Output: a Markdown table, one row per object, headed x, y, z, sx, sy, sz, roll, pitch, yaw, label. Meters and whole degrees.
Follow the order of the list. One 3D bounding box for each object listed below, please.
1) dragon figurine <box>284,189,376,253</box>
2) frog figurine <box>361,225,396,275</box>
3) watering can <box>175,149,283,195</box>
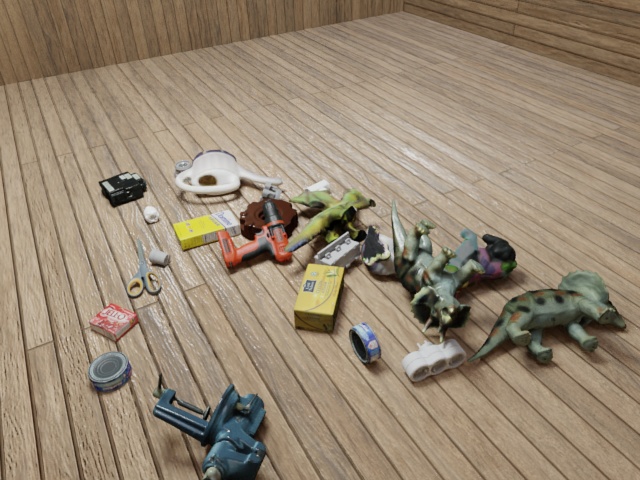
| x | y | z | sx | sy | sz | roll | pitch | yaw | label |
| --- | --- | --- | --- | --- | --- | --- | --- | --- | --- |
| 0.005 | -0.076 | 1.518 | 0.414 | 0.120 | 0.245 | -18 | 32 | -35 | dragon figurine |
| 0.193 | 0.040 | 1.386 | 0.158 | 0.122 | 0.139 | 18 | 14 | -38 | frog figurine |
| -0.309 | -0.221 | 1.736 | 0.348 | 0.101 | 0.229 | -5 | 36 | -11 | watering can |
